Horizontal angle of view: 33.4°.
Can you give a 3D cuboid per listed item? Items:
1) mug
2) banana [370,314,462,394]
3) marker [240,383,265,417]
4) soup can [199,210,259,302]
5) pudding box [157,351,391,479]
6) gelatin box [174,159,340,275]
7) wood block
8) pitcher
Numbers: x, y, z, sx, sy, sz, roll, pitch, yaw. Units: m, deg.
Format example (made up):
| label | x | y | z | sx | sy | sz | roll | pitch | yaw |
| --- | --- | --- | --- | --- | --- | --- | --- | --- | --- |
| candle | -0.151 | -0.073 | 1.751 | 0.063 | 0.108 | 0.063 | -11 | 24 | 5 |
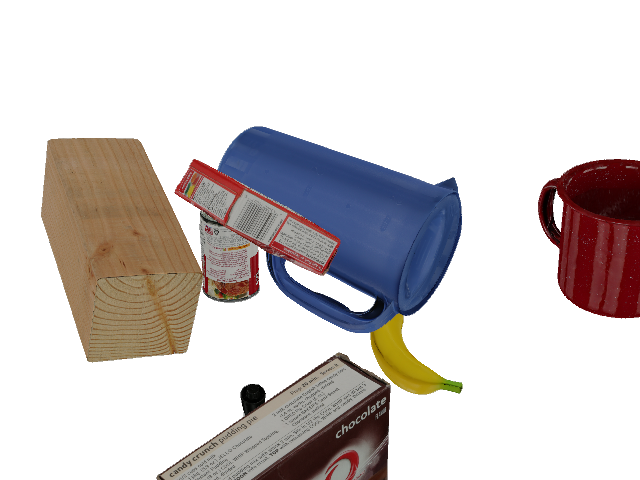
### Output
| label | x | y | z | sx | sy | sz | roll | pitch | yaw |
| --- | --- | --- | --- | --- | --- | --- | --- | --- | --- |
| mug | 0.200 | -0.004 | 0.747 | 0.093 | 0.081 | 0.117 | -27 | 38 | -34 |
| banana | 0.093 | 0.128 | 1.233 | 0.069 | 0.037 | 0.198 | 7 | 23 | -22 |
| marker | -0.050 | 0.152 | 0.833 | 0.020 | 0.020 | 0.121 | 0 | -44 | 0 |
| soup can | -0.106 | 0.012 | 1.244 | 0.068 | 0.102 | 0.068 | 0 | 26 | 0 |
| pudding box | -0.018 | 0.117 | 0.488 | 0.039 | 0.090 | 0.113 | 30 | 47 | 34 |
| gelatin box | -0.040 | -0.015 | 0.694 | 0.089 | 0.030 | 0.073 | 28 | 2 | -38 |
| wood block | -0.181 | 0.001 | 0.944 | 0.090 | 0.091 | 0.206 | -3 | 38 | -26 |
| pitcher | 0.009 | -0.020 | 1.086 | 0.243 | 0.145 | 0.149 | 24 | 27 | 24 |
